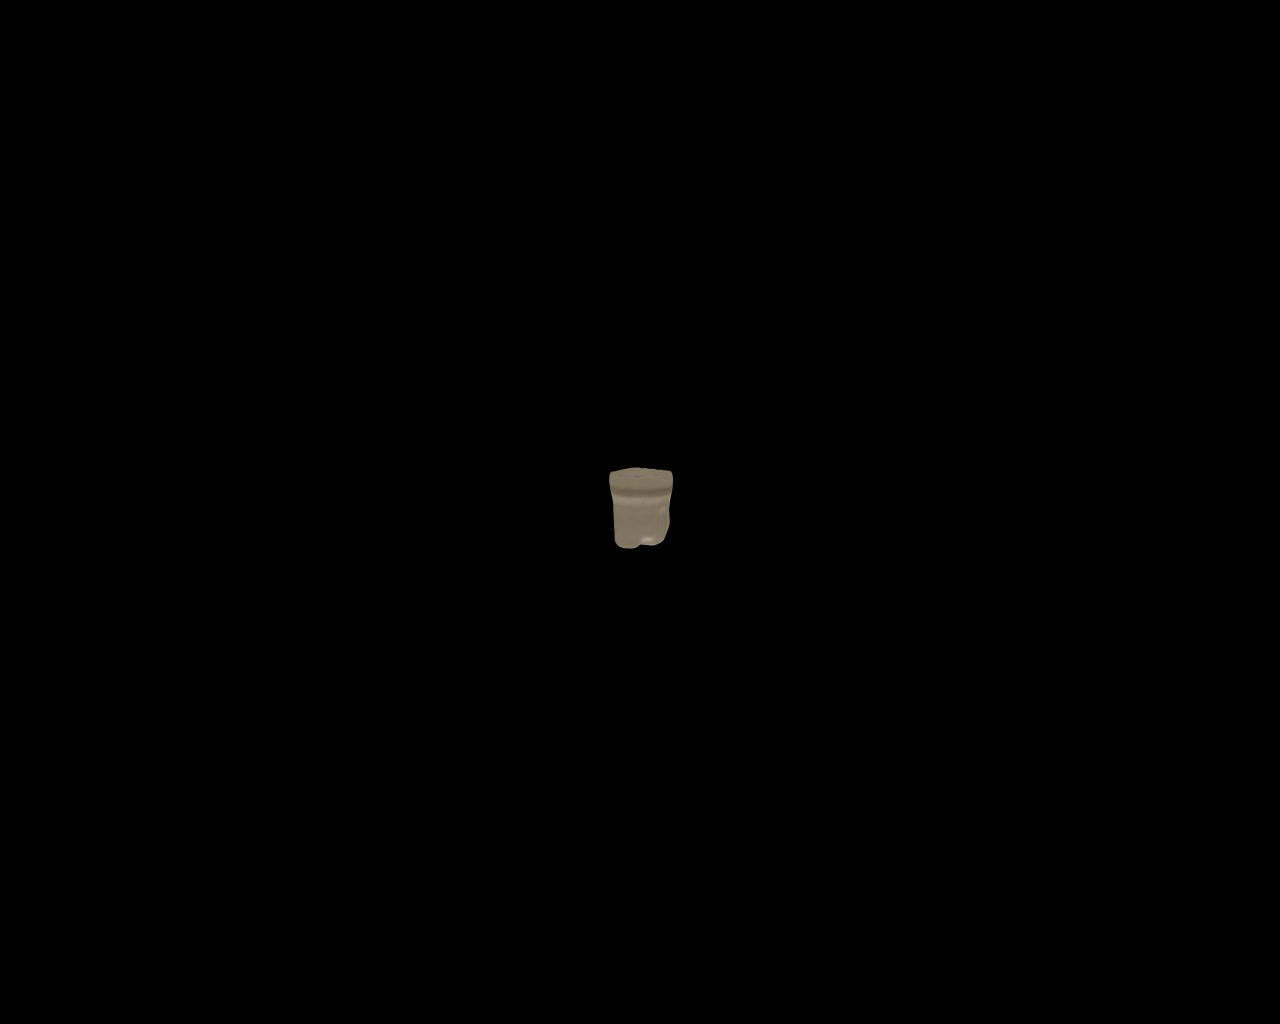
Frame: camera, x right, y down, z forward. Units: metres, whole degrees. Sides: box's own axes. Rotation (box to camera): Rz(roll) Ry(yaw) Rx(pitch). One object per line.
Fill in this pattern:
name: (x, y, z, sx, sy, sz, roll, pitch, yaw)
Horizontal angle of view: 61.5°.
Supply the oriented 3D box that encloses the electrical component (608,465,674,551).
electrical component: (0.001, -0.003, 0.650, 0.040, 0.046, 0.040, 0, 11, 0)
